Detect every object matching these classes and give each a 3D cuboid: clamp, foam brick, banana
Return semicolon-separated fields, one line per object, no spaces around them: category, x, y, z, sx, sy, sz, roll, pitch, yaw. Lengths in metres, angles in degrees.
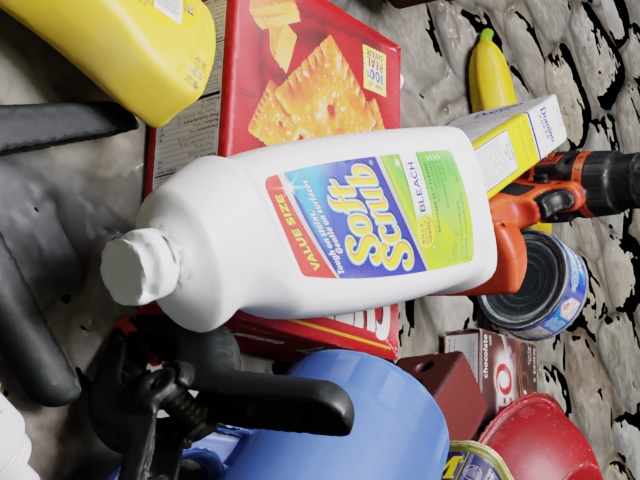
clamp;-0.164;-0.023;0.466;0.209;0.036;0.164;29;56;-49
clamp;-0.055;0.073;0.488;0.039;0.120;0.171;65;-4;-32
foam brick;0.072;0.119;0.729;0.078;0.053;0.051;-47;118;-49
banana;0.165;-0.089;0.926;0.069;0.037;0.198;-18;95;-53

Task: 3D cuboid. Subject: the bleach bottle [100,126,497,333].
bleach bottle;-0.004;0.001;0.537;0.250;0.068;0.102;-15;95;-51

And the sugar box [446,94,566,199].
sugar box;0.111;-0.062;0.799;0.175;0.094;0.048;-28;104;-52

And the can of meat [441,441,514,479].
can of meat;0.059;0.174;0.657;0.057;0.102;0.083;60;42;-24

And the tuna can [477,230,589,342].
tuna can;0.169;0.036;0.855;0.033;0.086;0.086;28;59;-44

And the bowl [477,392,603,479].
bowl;0.159;0.196;0.774;0.161;0.055;0.162;-18;116;-43

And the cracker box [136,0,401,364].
cracker box;-0.021;-0.041;0.635;0.163;0.072;0.213;20;65;-48

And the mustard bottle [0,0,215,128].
mustard bottle;-0.134;-0.140;0.512;0.191;0.058;0.096;39;31;-36

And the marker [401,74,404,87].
marker;0.019;-0.141;0.761;0.121;0.020;0.020;34;55;-43

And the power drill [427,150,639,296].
power drill;0.159;-0.018;0.791;0.187;0.185;0.057;-28;106;-44

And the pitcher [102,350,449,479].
pitcher;-0.025;0.161;0.536;0.242;0.145;0.149;-57;147;-48

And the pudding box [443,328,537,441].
pudding box;0.131;0.130;0.817;0.089;0.039;0.113;19;66;-50
